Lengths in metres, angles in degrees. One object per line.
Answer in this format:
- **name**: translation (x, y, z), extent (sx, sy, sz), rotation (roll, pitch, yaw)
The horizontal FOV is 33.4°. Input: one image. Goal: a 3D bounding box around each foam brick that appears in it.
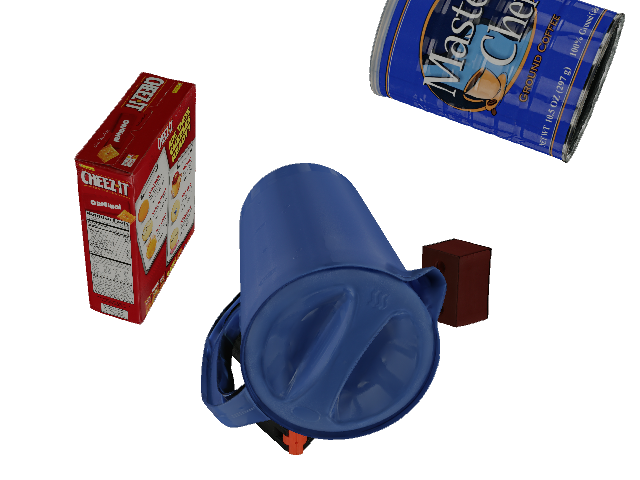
- **foam brick**: translation (0.138, 0.043, 1.095), extent (0.051, 0.078, 0.053), rotation (-14, 21, -40)

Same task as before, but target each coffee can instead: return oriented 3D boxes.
- **coffee can**: translation (0.117, -0.124, 0.713), extent (0.140, 0.103, 0.102), rotation (22, 6, 15)

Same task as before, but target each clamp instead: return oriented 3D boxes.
- **clamp**: translation (-0.037, 0.128, 0.976), extent (0.120, 0.039, 0.171), rotation (-4, 27, 7)

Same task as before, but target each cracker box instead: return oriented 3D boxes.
- **cracker box**: translation (-0.193, -0.045, 1.137), extent (0.072, 0.214, 0.164), rotation (14, 44, 9)

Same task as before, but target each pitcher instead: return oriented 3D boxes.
- **pitcher**: translation (-0.010, 0.036, 0.804), extent (0.149, 0.145, 0.243), rotation (6, 22, -11)
